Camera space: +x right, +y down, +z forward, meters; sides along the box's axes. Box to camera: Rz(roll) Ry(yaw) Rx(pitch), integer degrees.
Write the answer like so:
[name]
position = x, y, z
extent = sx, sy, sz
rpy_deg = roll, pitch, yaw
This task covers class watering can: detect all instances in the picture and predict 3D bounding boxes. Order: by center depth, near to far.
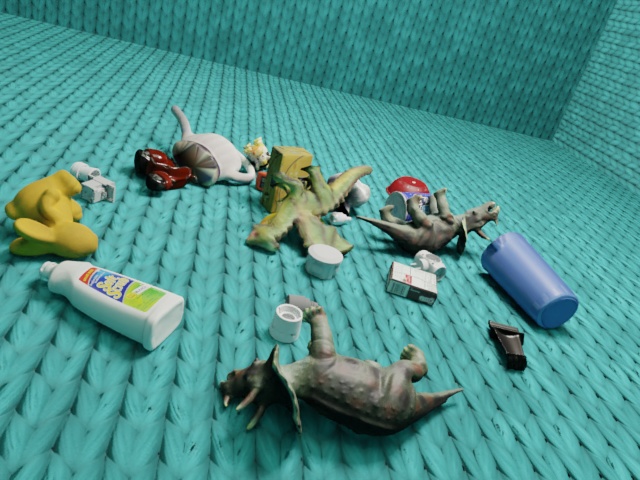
[watering can]
position = -0.344, -0.266, 1.479
extent = 0.348, 0.102, 0.228
rpy_deg = 37, 27, 5

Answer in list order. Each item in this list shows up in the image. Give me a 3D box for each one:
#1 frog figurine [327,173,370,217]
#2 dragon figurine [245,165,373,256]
[frog figurine]
position = 0.093, -0.147, 1.513
extent = 0.138, 0.121, 0.161
rpy_deg = 13, 30, 41
[dragon figurine]
position = 0.004, -0.064, 1.276
extent = 0.412, 0.120, 0.245
rpy_deg = -12, 74, -27
